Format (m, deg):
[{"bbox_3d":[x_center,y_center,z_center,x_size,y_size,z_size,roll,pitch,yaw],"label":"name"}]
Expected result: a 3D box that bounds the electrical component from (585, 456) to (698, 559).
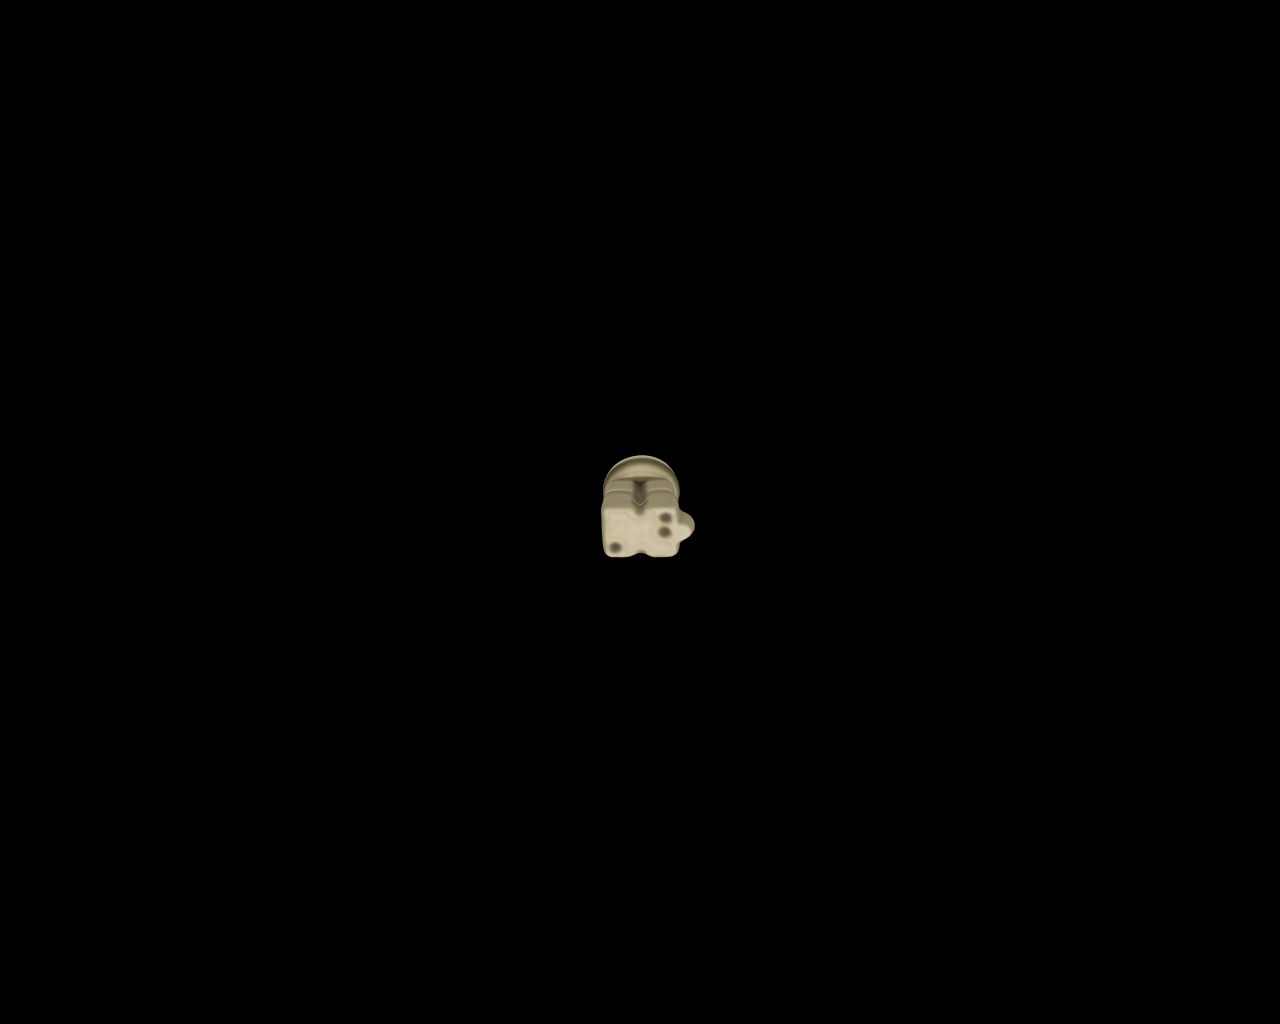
[{"bbox_3d":[0.001,-0.003,0.650,0.066,0.048,0.055,0,32,0],"label":"electrical component"}]
